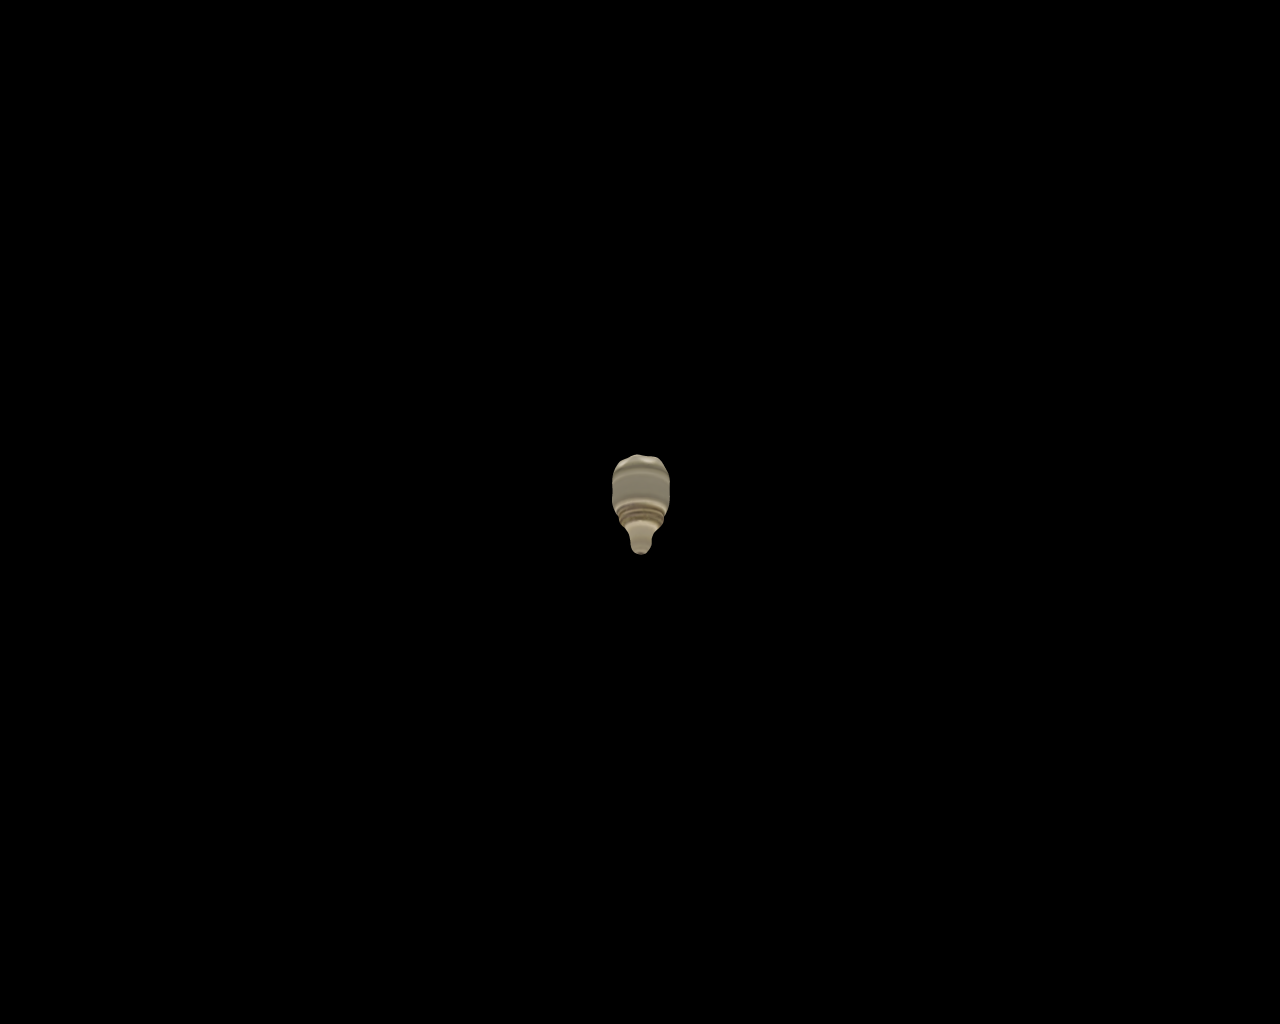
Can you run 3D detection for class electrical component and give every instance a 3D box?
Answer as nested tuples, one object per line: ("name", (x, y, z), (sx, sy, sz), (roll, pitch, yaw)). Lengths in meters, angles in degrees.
("electrical component", (0.001, -0.003, 0.650), (0.035, 0.061, 0.035), (0, -25, 0))
